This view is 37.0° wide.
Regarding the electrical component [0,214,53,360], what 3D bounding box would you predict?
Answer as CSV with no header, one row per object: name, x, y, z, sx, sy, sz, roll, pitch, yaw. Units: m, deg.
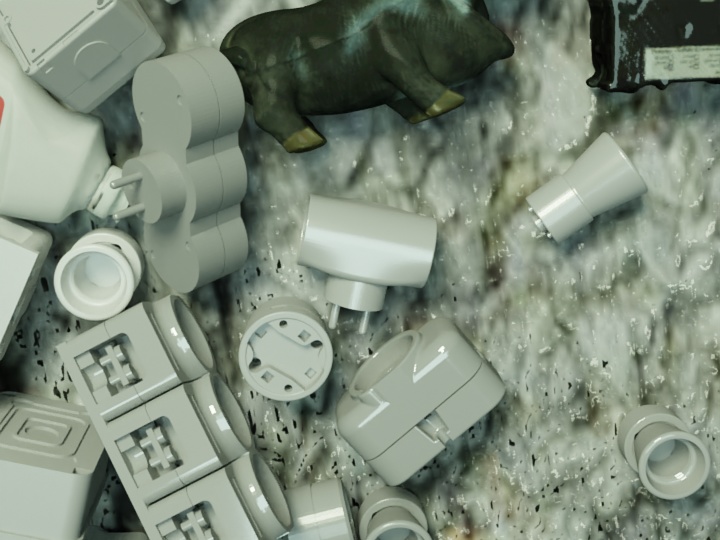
electrical component,-0.267,0.045,0.631,0.105,0.060,0.186,24,101,-9

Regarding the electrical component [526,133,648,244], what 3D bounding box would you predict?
electrical component,0.133,-0.046,0.647,0.065,0.044,0.044,-36,103,10

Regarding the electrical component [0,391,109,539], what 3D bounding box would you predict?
electrical component,-0.191,0.120,0.628,0.078,0.113,0.057,13,99,-7

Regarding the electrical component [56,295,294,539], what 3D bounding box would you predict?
electrical component,-0.101,0.095,0.619,0.062,0.089,0.150,-28,85,2

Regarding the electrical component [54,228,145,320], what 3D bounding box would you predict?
electrical component,-0.152,0.001,0.631,0.045,0.055,0.045,-1,104,-4

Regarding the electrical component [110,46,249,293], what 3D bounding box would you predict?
electrical component,-0.106,-0.049,0.594,0.074,0.052,0.138,-26,131,-39

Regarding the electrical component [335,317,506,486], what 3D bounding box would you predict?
electrical component,0.033,0.077,0.663,0.095,0.053,0.059,-41,103,6

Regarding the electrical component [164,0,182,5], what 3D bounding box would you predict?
electrical component,-0.098,-0.182,0.597,0.043,0.043,0.062,42,97,-12

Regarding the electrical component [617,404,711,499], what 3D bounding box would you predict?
electrical component,0.191,0.114,0.682,0.045,0.055,0.045,-1,103,-2

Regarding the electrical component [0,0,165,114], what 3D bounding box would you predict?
electrical component,-0.158,-0.142,0.585,0.062,0.061,0.096,-38,63,7

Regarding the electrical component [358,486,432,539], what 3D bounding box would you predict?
electrical component,0.022,0.167,0.683,0.045,0.055,0.045,-1,104,-4

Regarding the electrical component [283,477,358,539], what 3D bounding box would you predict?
electrical component,-0.032,0.205,0.690,0.074,0.052,0.138,-14,104,0

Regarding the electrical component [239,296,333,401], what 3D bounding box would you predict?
electrical component,-0.045,0.046,0.653,0.055,0.047,0.055,-1,104,-4

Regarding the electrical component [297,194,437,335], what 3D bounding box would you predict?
electrical component,0.000,0.000,0.647,0.077,0.043,0.079,11,103,-6

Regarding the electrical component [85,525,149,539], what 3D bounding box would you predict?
electrical component,-0.180,0.246,0.685,0.089,0.061,0.150,0,104,-4
